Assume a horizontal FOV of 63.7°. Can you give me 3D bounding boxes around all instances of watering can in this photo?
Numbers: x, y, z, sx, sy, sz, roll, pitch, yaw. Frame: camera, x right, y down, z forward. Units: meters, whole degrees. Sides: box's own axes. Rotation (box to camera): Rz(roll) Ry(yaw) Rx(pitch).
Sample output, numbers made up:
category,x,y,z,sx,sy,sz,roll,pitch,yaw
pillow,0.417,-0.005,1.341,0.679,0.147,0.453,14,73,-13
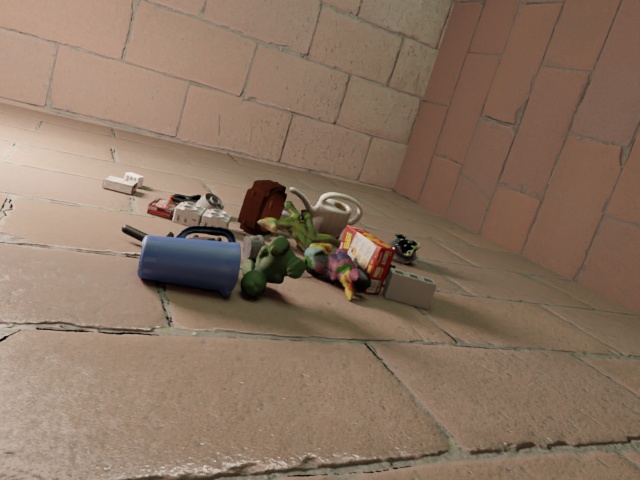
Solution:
category,x,y,z,sx,sy,sz,roll,pitch,yaw
watering can,0.006,-0.107,2.122,0.347,0.220,0.106,11,31,-22

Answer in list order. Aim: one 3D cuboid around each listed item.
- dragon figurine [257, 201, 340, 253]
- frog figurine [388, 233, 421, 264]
category,x,y,z,sx,sy,sz,roll,pitch,yaw
dragon figurine,-0.054,-0.006,1.949,0.407,0.120,0.248,27,27,-24
frog figurine,0.348,0.051,2.203,0.137,0.125,0.156,7,-22,-6
